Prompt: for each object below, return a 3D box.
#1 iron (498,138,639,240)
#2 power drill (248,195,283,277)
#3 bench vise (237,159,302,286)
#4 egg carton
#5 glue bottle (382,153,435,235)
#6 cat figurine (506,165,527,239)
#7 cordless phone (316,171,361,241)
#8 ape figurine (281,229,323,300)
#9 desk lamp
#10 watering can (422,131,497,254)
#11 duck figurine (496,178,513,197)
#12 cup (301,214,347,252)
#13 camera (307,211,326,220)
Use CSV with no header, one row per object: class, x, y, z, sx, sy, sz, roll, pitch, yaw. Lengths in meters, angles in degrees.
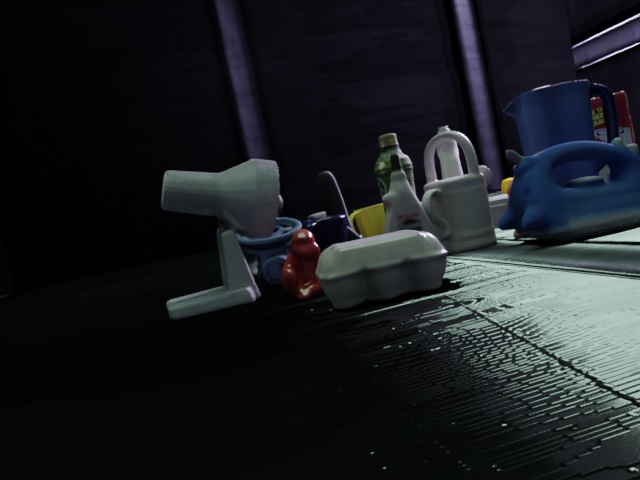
iron,0.388,-0.082,0.827,0.258,0.141,0.118,-12,4,-6
power drill,-0.161,-0.026,1.225,0.075,0.208,0.230,-9,5,39
bench vise,-0.111,-0.031,1.038,0.122,0.220,0.207,-14,4,-24
egg carton,0.070,0.031,0.671,0.150,0.069,0.107,-12,4,-4
glue bottle,0.128,-0.047,0.872,0.078,0.173,0.037,-12,4,-10
cat figurine,0.344,-0.067,0.934,0.067,0.118,0.128,-9,4,35
cordless phone,0.014,-0.052,1.235,0.094,0.185,0.147,-14,4,-34
ape figurine,-0.020,0.031,0.792,0.078,0.092,0.076,-12,4,-7
desk lamp,-0.147,-0.009,0.861,0.203,0.213,0.117,-13,4,-18
watering can,0.225,-0.082,0.944,0.100,0.194,0.173,-10,4,26
duck figurine,0.500,-0.120,1.507,0.078,0.086,0.104,-15,5,-37
cup,0.010,0.004,1.097,0.091,0.095,0.118,-10,4,27
camera,-0.016,-0.015,1.431,0.137,0.101,0.142,-14,4,-29
